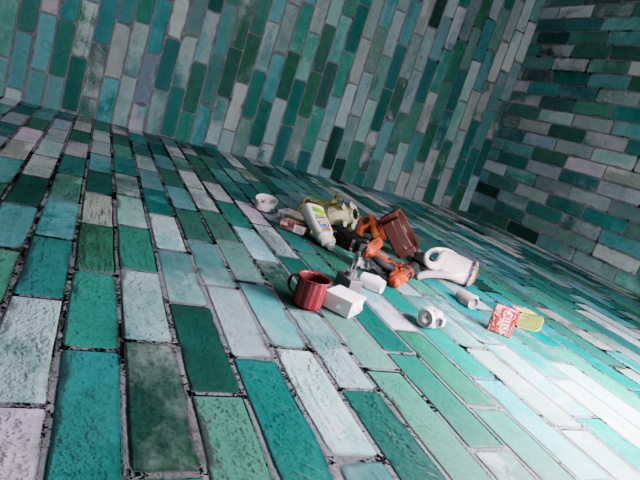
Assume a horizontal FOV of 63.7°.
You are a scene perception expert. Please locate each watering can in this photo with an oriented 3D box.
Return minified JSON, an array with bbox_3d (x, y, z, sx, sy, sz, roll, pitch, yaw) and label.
[{"bbox_3d":[0.510,0.120,2.048,0.225,0.102,0.353,22,27,17],"label":"watering can"}]

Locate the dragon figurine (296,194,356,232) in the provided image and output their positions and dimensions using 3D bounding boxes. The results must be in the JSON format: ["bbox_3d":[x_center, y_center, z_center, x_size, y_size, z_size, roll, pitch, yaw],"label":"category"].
[{"bbox_3d":[0.007,-0.121,2.403,0.243,0.120,0.417,-3,25,-11],"label":"dragon figurine"}]
